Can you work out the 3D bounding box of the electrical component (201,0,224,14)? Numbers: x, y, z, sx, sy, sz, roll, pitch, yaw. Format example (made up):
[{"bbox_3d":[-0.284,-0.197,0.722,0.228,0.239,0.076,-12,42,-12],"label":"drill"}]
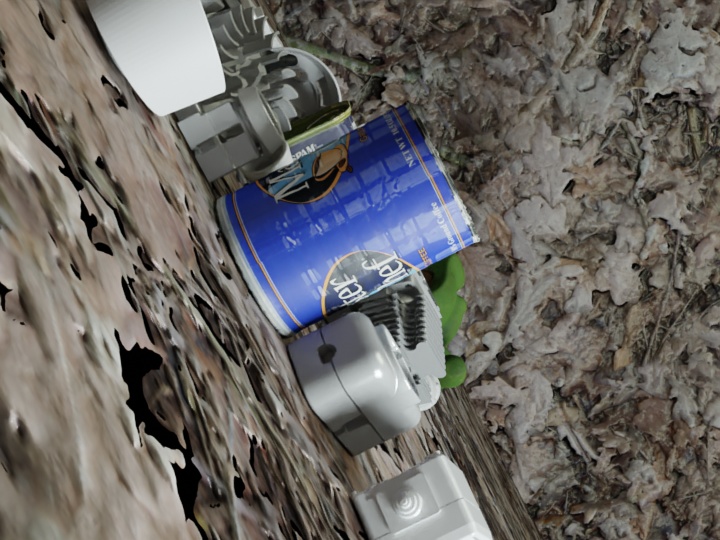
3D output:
[{"bbox_3d":[-0.148,-0.223,0.746,0.108,0.056,0.108,63,4,-6],"label":"electrical component"}]

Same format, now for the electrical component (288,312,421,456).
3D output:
[{"bbox_3d":[0.001,0.073,0.703,0.095,0.059,0.053,58,7,-51],"label":"electrical component"}]

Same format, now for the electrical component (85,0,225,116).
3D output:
[{"bbox_3d":[-0.113,-0.140,0.612,0.099,0.064,0.099,62,4,-8],"label":"electrical component"}]

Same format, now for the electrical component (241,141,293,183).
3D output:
[{"bbox_3d":[-0.067,-0.073,0.872,0.055,0.045,0.045,59,6,-42],"label":"electrical component"}]

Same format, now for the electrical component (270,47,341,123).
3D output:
[{"bbox_3d":[-0.069,-0.151,0.976,0.099,0.099,0.064,62,-2,-13],"label":"electrical component"}]

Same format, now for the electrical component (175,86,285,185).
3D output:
[{"bbox_3d":[-0.084,-0.091,0.716,0.066,0.055,0.048,62,4,-7],"label":"electrical component"}]

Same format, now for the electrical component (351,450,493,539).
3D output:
[{"bbox_3d":[0.040,0.155,0.657,0.061,0.062,0.096,65,5,22],"label":"electrical component"}]

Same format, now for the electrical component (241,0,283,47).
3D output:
[{"bbox_3d":[-0.124,-0.252,1.168,0.096,0.061,0.061,60,6,-38],"label":"electrical component"}]

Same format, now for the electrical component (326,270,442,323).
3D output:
[{"bbox_3d":[0.000,0.000,0.927,0.150,0.089,0.061,58,7,-50],"label":"electrical component"}]

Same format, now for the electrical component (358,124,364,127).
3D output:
[{"bbox_3d":[-0.018,-0.085,1.106,0.056,0.109,0.108,62,4,19],"label":"electrical component"}]

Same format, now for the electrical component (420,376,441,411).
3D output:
[{"bbox_3d":[0.058,0.127,1.159,0.048,0.048,0.062,64,12,16],"label":"electrical component"}]
